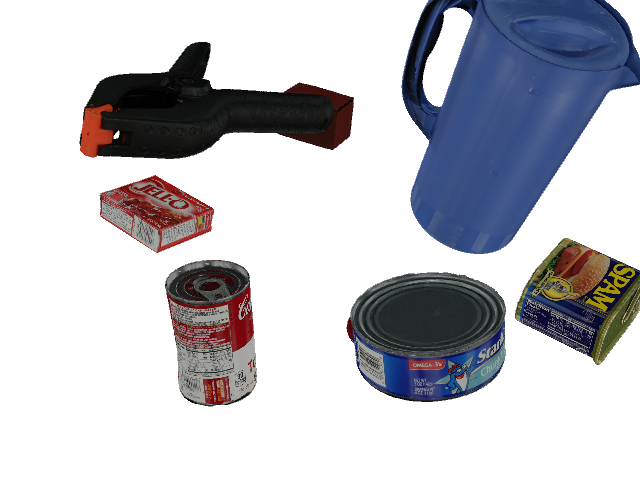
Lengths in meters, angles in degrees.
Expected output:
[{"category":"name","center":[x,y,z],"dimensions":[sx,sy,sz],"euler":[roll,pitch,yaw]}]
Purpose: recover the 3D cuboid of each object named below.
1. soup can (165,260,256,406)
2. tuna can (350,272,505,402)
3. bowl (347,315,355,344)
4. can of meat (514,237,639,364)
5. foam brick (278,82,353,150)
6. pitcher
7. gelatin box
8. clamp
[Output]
[{"category":"soup can","center":[-0.088,0.076,0.875],"dimensions":[0.068,0.102,0.068],"euler":[-2,27,1]},{"category":"tuna can","center":[0.061,0.053,0.598],"dimensions":[0.086,0.034,0.086],"euler":[-5,27,3]},{"category":"bowl","center":[0.105,0.121,1.121],"dimensions":[0.162,0.055,0.162],"euler":[6,24,-3]},{"category":"can of meat","center":[0.235,0.051,0.956],"dimensions":[0.084,0.057,0.101],"euler":[27,46,26]},{"category":"foam brick","center":[-0.006,-0.149,1.276],"dimensions":[0.078,0.053,0.051],"euler":[18,32,21]},{"category":"pitcher","center":[0.155,-0.108,0.943],"dimensions":[0.144,0.149,0.243],"euler":[-9,-38,-26]},{"category":"gelatin box","center":[-0.162,-0.028,1.052],"dimensions":[0.089,0.030,0.073],"euler":[30,35,31]},{"category":"clamp","center":[-0.087,-0.088,0.659],"dimensions":[0.120,0.039,0.171],"euler":[27,28,36]}]
